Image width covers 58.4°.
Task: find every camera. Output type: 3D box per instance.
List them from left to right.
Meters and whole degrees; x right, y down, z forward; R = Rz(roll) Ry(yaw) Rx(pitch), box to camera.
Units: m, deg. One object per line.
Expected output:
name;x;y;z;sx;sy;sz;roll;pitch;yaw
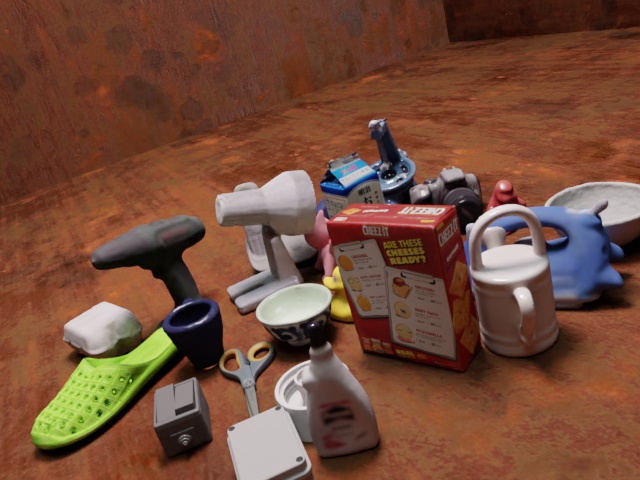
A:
camera;0.257;-0.079;1.135;0.143;0.101;0.136;-14;23;5

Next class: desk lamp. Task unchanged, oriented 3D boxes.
desk lamp;-0.094;-0.006;1.053;0.203;0.214;0.117;-24;24;-17

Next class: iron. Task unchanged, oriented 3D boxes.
iron;0.301;0.012;0.844;0.257;0.142;0.119;-3;26;28

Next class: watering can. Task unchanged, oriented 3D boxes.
watering can;0.244;0.042;0.747;0.101;0.194;0.172;-21;24;-12

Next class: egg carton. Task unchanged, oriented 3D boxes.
egg carton;-0.391;0.168;1.036;0.149;0.069;0.107;7;32;43

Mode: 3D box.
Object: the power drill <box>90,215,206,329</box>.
power drill;-0.280;0.062;1.026;0.075;0.209;0.230;0;28;33

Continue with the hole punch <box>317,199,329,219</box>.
hole punch;0.030;-0.077;1.291;0.101;0.091;0.109;-7;25;21

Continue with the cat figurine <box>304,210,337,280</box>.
cat figurine;0.010;0.004;1.086;0.067;0.118;0.127;-21;23;-10

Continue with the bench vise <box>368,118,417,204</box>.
bench vise;0.145;-0.173;1.268;0.121;0.220;0.207;-13;23;7

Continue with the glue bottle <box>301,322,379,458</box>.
glue bottle;0.013;0.166;0.643;0.078;0.173;0.037;-15;23;2

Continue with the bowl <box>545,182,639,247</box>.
bowl;0.454;-0.031;0.928;0.167;0.075;0.167;-13;23;6

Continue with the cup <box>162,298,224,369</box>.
cup;-0.194;0.150;0.916;0.092;0.095;0.117;-21;23;-12

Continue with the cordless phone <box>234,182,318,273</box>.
cordless phone;-0.090;-0.035;1.153;0.147;0.185;0.094;-16;23;0

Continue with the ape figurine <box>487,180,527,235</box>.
ape figurine;0.342;-0.066;1.060;0.077;0.092;0.076;-13;23;7

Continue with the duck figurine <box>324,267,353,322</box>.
duck figurine;0.054;0.078;0.927;0.104;0.086;0.077;-7;25;21
